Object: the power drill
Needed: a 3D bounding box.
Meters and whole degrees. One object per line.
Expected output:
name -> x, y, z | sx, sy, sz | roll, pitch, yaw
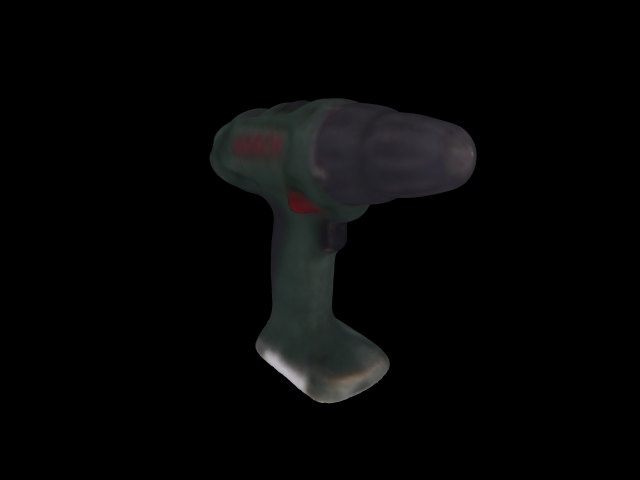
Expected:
power drill -> 0.004, 0.001, 0.400 | 0.076, 0.208, 0.228 | -21, 33, -35
